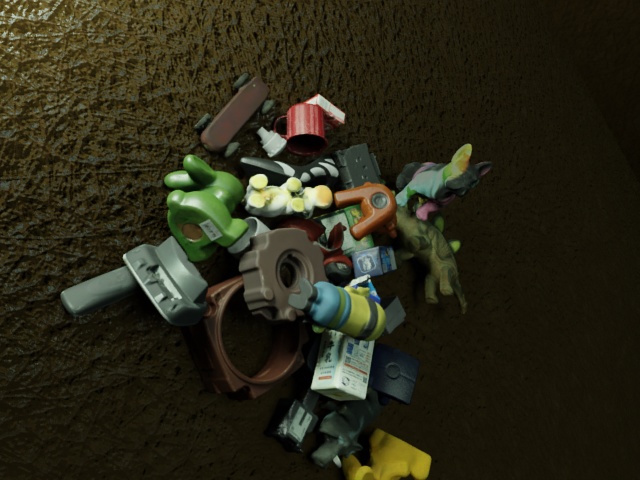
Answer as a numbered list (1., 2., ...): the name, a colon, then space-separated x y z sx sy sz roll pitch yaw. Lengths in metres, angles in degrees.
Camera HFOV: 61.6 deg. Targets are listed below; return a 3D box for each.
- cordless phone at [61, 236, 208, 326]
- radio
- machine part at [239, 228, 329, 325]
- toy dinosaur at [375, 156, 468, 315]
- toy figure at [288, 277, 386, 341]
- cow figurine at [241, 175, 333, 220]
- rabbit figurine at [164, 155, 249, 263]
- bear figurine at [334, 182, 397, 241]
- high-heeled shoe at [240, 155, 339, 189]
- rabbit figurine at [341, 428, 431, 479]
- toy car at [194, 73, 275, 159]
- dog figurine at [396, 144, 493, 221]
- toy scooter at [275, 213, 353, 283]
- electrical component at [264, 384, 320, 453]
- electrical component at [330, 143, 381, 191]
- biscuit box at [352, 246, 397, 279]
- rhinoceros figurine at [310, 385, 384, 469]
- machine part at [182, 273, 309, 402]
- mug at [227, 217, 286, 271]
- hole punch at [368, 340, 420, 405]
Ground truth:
1. cordless phone: -0.276 0.086 0.810 0.184 0.088 0.147 -26 66 -36
2. radio: 0.028 0.198 1.099 0.131 0.073 0.229 45 50 -25
3. machine part: -0.059 0.061 0.944 0.179 0.056 0.179 16 67 -41
4. toy dinosaur: 0.247 -0.004 1.351 0.471 0.105 0.198 53 41 -13
5. toy figure: 0.034 0.123 0.916 0.180 0.082 0.089 24 33 -39
6. cow figurine: -0.064 -0.073 1.038 0.167 0.098 0.068 4 72 -19
7. rabbit figurine: -0.201 -0.067 0.947 0.159 0.121 0.170 45 33 -17
8. bear figurine: 0.111 -0.054 1.201 0.132 0.195 0.120 -24 78 -4
9. high-heeled shoe: -0.056 -0.159 1.119 0.248 0.086 0.145 26 54 -37
10. rabbit figurine: 0.124 0.482 1.086 0.162 0.122 0.173 33 76 -30
11. toy car: -0.164 -0.244 1.050 0.089 0.053 0.202 40 57 -16
12. dog figurine: 0.290 -0.151 1.260 0.108 0.219 0.191 37 40 -21
13. toy scooter: -0.002 -0.003 1.110 0.184 0.075 0.135 32 49 -13
14. electrical component: -0.045 0.328 1.008 0.074 0.048 0.119 44 51 -27
15. electrical component: 0.085 -0.163 1.266 0.134 0.058 0.114 -26 98 -44
16. biscuit box: 0.121 0.048 1.176 0.202 0.063 0.059 2 76 -74
17. rhinoceros figurine: 0.050 0.370 1.072 0.190 0.073 0.112 -33 106 -41
18. machine part: -0.125 0.163 0.951 0.201 0.087 0.201 -27 97 -46
19. mug: -0.113 0.012 1.020 0.107 0.081 0.110 42 16 -34
20. hole punch: 0.149 0.295 1.179 0.115 0.092 0.142 37 59 -26
